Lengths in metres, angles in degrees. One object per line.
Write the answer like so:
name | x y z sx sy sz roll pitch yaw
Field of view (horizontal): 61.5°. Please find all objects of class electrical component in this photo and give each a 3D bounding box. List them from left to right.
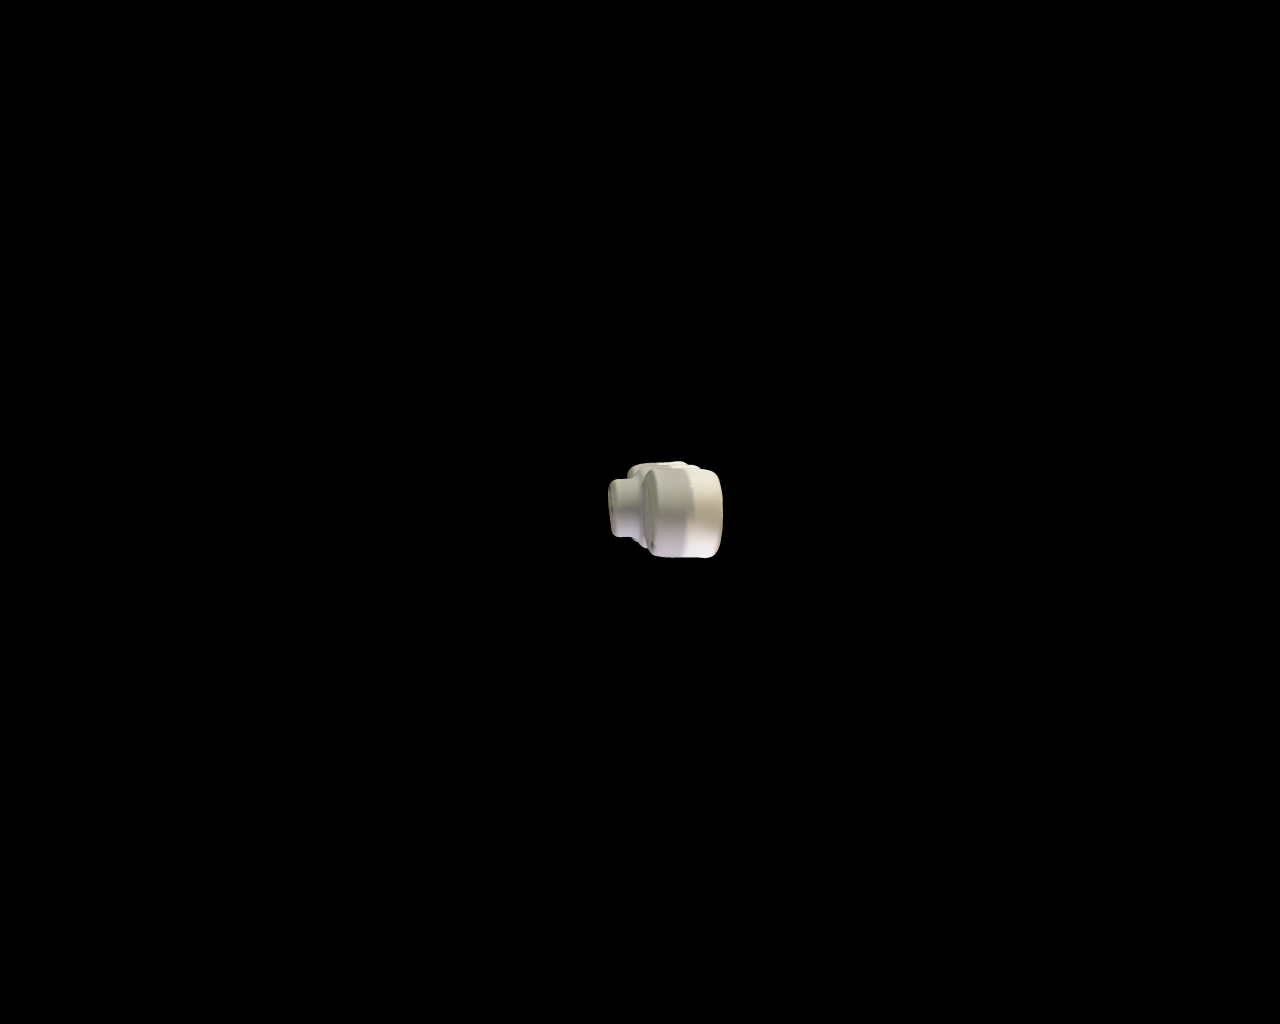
electrical component | 0.001 -0.003 0.650 0.074 0.052 0.138 -1 5 -7
